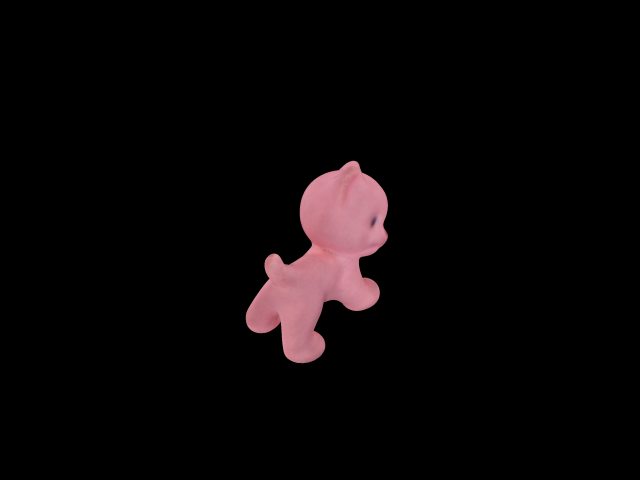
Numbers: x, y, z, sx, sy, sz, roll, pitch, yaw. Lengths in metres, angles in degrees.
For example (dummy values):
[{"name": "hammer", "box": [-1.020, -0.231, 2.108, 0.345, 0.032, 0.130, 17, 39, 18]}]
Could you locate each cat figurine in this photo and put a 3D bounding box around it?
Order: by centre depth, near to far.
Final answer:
[{"name": "cat figurine", "box": [0.004, 0.001, 0.400, 0.067, 0.118, 0.128, 26, 45, 28]}]
